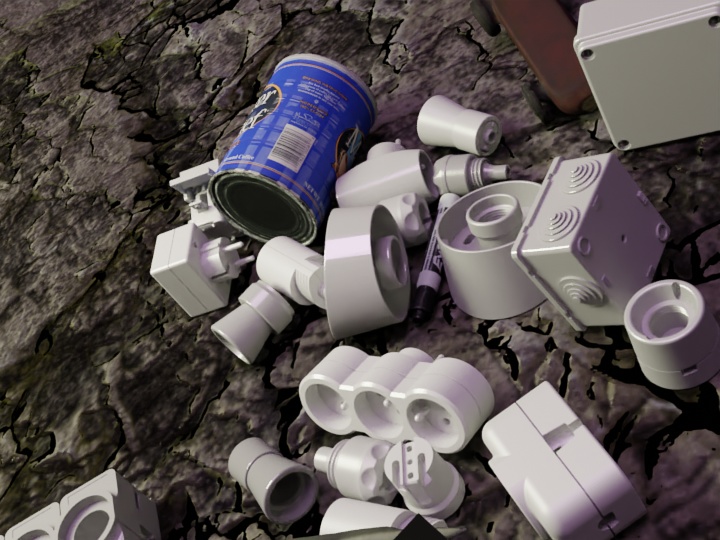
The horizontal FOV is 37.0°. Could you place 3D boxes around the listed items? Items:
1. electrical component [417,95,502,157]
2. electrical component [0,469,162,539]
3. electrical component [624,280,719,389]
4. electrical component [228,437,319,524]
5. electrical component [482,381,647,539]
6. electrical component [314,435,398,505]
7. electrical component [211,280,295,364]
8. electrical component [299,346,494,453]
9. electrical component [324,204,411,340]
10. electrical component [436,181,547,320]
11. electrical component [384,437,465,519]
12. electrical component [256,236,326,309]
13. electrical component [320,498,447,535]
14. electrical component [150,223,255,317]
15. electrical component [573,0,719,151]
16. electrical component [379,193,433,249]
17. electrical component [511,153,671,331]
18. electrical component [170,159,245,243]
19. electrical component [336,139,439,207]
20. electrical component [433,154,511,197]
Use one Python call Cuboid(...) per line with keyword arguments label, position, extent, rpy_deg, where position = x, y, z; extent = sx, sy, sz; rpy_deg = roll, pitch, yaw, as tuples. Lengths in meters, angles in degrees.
Cuboid(label="electrical component", position=(0.086, -0.119, 0.908), extent=(0.065, 0.044, 0.044), rpy_deg=(24, 68, 41))
Cuboid(label="electrical component", position=(-0.223, 0.223, 0.781), extent=(0.150, 0.061, 0.089), rpy_deg=(-31, 41, 6))
Cuboid(label="electrical component", position=(0.197, 0.039, 0.674), extent=(0.055, 0.047, 0.055), rpy_deg=(-19, 43, 19))
Cuboid(label="electrical component", position=(-0.065, 0.146, 0.761), extent=(0.044, 0.044, 0.065), rpy_deg=(-48, 37, -13))
Cuboid(label="electrical component", position=(0.118, 0.122, 0.646), extent=(0.059, 0.053, 0.095), rpy_deg=(-36, 40, 1))
Cuboid(label="electrical component", position=(-0.003, 0.133, 0.727), extent=(0.062, 0.043, 0.043), rpy_deg=(5, 55, 39))
Cuboid(label="electrical component", position=(-0.086, 0.042, 0.871), extent=(0.055, 0.045, 0.045), rpy_deg=(-47, 42, -14))
Cuboid(label="electrical component", position=(0.032, 0.079, 0.749), extent=(0.138, 0.052, 0.074), rpy_deg=(3, 32, 37))
Cuboid(label="electrical component", position=(0.000, 0.000, 0.814), extent=(0.064, 0.099, 0.099), rpy_deg=(-11, 46, 19))
Cuboid(label="electrical component", position=(0.106, -0.019, 0.799), extent=(0.099, 0.064, 0.099), rpy_deg=(-17, 32, 11))
Cuboid(label="electrical component", position=(0.041, 0.134, 0.693), extent=(0.040, 0.046, 0.040), rpy_deg=(-19, 43, 19))
Cuboid(label="electrical component", position=(-0.045, 0.005, 0.878), extent=(0.043, 0.043, 0.081), rpy_deg=(-48, 42, -13))
Cuboid(label="electrical component", position=(0.020, 0.171, 0.675), extent=(0.081, 0.043, 0.043), rpy_deg=(2, 53, 36))
Cuboid(label="electrical component", position=(-0.129, -0.005, 0.929), extent=(0.077, 0.065, 0.047), rpy_deg=(-18, 43, 20))
Cuboid(label="electrical component", position=(0.226, -0.152, 0.789), extent=(0.109, 0.108, 0.056), rpy_deg=(-10, 44, 27))
Cuboid(label="electrical component", position=(0.024, -0.036, 0.869), extent=(0.062, 0.043, 0.043), rpy_deg=(-15, 45, 24))
Cuboid(label="electrical component", position=(0.158, -0.019, 0.719), extent=(0.048, 0.100, 0.099), rpy_deg=(-6, 48, 48))
Cuboid(label="electrical component", position=(-0.133, -0.059, 0.982), extent=(0.042, 0.081, 0.063), rpy_deg=(-16, 67, 22))
Cuboid(label="electrical component", position=(0.024, -0.081, 0.912), extent=(0.077, 0.043, 0.079), rpy_deg=(-17, 44, 21))
Cuboid(label="electrical component", position=(0.092, -0.077, 0.868), extent=(0.061, 0.035, 0.035), rpy_deg=(-2, 51, 31))
